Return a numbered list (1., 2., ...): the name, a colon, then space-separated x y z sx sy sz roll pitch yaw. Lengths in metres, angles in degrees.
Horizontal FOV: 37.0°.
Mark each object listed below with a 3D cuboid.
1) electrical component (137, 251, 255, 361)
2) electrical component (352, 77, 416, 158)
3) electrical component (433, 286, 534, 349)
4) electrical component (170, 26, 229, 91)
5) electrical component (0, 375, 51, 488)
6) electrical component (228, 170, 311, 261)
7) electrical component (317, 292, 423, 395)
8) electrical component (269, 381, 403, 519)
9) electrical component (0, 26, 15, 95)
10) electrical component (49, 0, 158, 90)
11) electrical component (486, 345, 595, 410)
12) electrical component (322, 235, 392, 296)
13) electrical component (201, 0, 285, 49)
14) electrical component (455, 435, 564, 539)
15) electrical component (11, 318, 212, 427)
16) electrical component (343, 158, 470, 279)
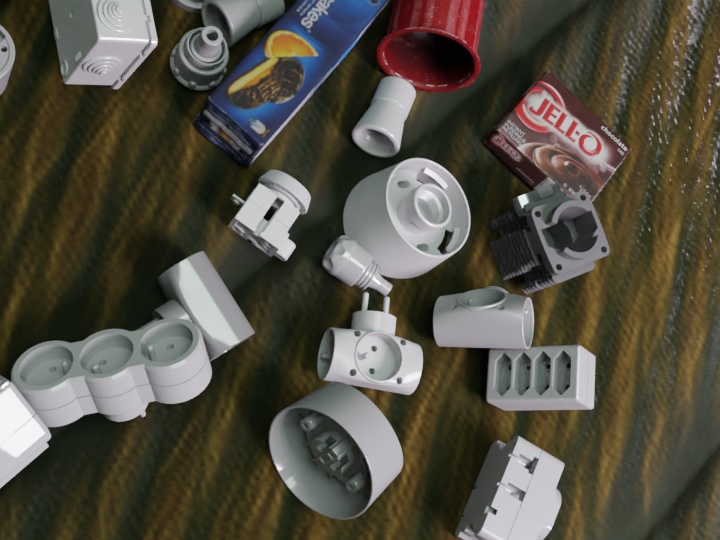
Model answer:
1. electrical component: -0.135 0.037 0.837 0.079 0.043 0.077 -32 88 -25
2. electrical component: 0.024 -0.138 0.949 0.044 0.044 0.065 28 63 -12
3. electrical component: 0.110 0.037 0.921 0.079 0.077 0.044 -45 131 -61
4. electrical component: -0.129 -0.180 0.889 0.048 0.062 0.048 6 74 -20
5. electrical component: -0.267 0.108 0.748 0.062 0.096 0.061 -42 121 -25
6. electrical component: -0.073 -0.048 0.884 0.066 0.048 0.055 36 73 -8
7. electrical component: 0.010 0.058 0.886 0.077 0.044 0.079 12 72 -18
8. electrical component: -0.018 0.137 0.827 0.064 0.099 0.099 -35 90 -31
9. electrical component: -0.296 -0.160 0.828 0.055 0.047 0.055 6 74 -19
10. electrical component: -0.206 -0.200 0.847 0.048 0.100 0.099 -5 77 -35
11. electrical component: 0.162 0.097 0.923 0.076 0.083 0.047 31 60 -53
12. electrical component: 0.000 0.000 0.904 0.061 0.035 0.035 36 66 -11
13. electrical component: -0.098 -0.223 0.926 0.065 0.044 0.044 -33 89 -30
14. electrical component: 0.128 0.192 0.891 0.056 0.050 0.089 31 66 -10
15. electrical component: -0.178 0.086 0.796 0.138 0.073 0.052 -11 43 -3
16. electrical component: 0.044 -0.046 0.931 0.099 0.064 0.099 13 66 -31
